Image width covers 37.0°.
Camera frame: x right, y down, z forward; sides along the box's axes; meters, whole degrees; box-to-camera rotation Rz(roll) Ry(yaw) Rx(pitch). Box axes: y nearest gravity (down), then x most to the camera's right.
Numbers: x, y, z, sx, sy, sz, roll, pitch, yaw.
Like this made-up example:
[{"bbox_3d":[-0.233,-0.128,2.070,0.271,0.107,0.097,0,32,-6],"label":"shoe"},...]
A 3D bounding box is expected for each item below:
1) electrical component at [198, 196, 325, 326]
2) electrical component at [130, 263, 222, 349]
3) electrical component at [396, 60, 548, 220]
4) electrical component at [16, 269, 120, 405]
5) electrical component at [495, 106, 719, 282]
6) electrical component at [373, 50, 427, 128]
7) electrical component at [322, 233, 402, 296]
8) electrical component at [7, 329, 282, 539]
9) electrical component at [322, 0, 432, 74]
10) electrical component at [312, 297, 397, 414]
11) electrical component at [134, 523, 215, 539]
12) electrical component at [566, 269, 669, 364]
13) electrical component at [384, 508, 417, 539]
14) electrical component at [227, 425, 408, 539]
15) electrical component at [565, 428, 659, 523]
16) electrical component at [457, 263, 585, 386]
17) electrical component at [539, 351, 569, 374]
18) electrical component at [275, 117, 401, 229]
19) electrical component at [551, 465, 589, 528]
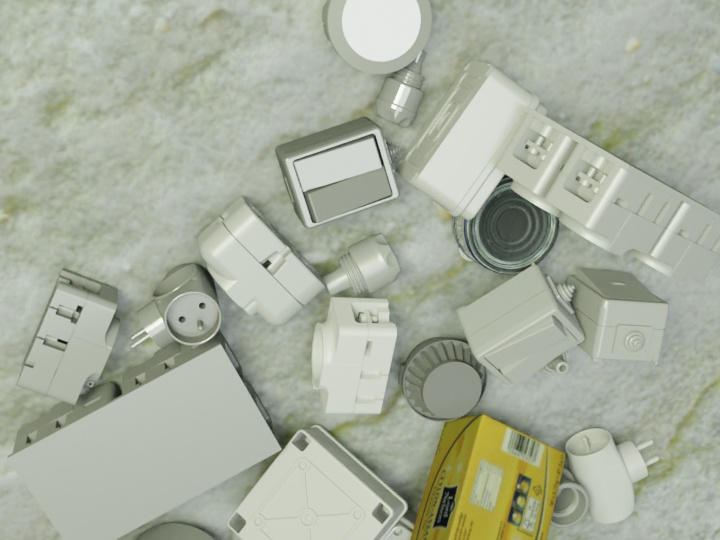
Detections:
[{"bbox_3d":[-0.082,-0.004,0.861,0.059,0.053,0.095,-43,110,3],"label":"electrical component"},{"bbox_3d":[-0.149,0.036,0.846,0.079,0.077,0.044,-34,110,0],"label":"electrical component"},{"bbox_3d":[0.088,-0.103,0.855,0.057,0.078,0.113,33,97,-16],"label":"electrical component"},{"bbox_3d":[-0.226,0.054,0.849,0.056,0.050,0.089,22,100,-17],"label":"electrical component"},{"bbox_3d":[0.202,-0.053,0.840,0.186,0.105,0.060,17,108,-46],"label":"electrical component"},{"bbox_3d":[0.036,-0.146,0.854,0.035,0.035,0.061,21,99,-17],"label":"electrical component"},{"bbox_3d":[0.000,0.000,0.886,0.062,0.043,0.043,-27,110,-2],"label":"electrical component"},{"bbox_3d":[-0.174,0.137,0.880,0.186,0.060,0.105,-28,110,-3],"label":"electrical component"},{"bbox_3d":[0.011,-0.193,0.826,0.080,0.051,0.080,-3,107,-11],"label":"electrical component"},{"bbox_3d":[-0.008,0.071,0.890,0.056,0.050,0.089,2,124,-13],"label":"electrical component"},{"bbox_3d":[-0.163,0.274,0.902,0.108,0.060,0.108,1,97,12],"label":"electrical component"},{"bbox_3d":[0.218,0.039,0.915,0.062,0.096,0.061,4,104,-13],"label":"electrical component"},{"bbox_3d":[0.018,0.269,0.962,0.078,0.057,0.113,38,95,-19],"label":"electrical component"},{"bbox_3d":[-0.036,0.206,0.907,0.109,0.056,0.108,39,96,16],"label":"electrical component"},{"bbox_3d":[0.237,0.181,0.989,0.079,0.044,0.077,-25,110,-4],"label":"electrical component"},{"bbox_3d":[0.141,0.046,0.898,0.096,0.061,0.062,-33,137,16],"label":"electrical component"},{"bbox_3d":[0.164,0.074,0.932,0.035,0.061,0.035,-3,107,-11],"label":"electrical component"},{"bbox_3d":[-0.011,-0.079,0.850,0.096,0.061,0.061,-19,109,-6],"label":"electrical component"},{"bbox_3d":[0.177,0.201,0.976,0.045,0.055,0.045,-3,107,-11],"label":"electrical component"}]
